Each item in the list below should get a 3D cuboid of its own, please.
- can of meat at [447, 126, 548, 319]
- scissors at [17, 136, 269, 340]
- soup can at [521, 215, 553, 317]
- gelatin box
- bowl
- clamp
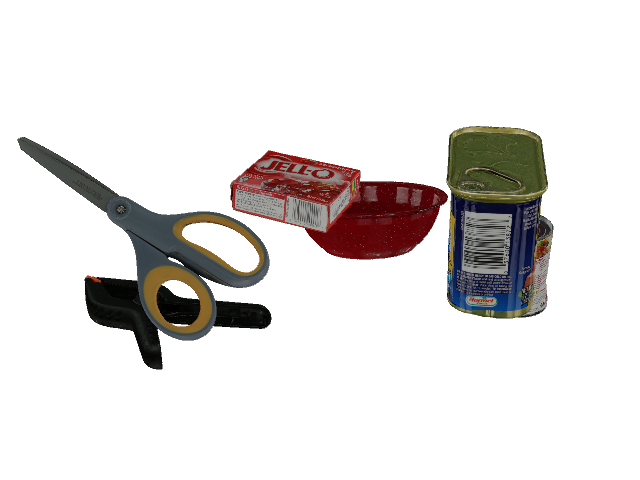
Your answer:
[{"bbox_3d":[0.105,-0.012,0.654,0.057,0.084,0.102,3,28,7],"label":"can of meat"},{"bbox_3d":[-0.132,0.001,0.709,0.202,0.096,0.016,18,-15,13],"label":"scissors"},{"bbox_3d":[0.227,0.027,1.211,0.068,0.102,0.068,-2,29,1],"label":"soup can"},{"bbox_3d":[-0.020,-0.043,0.895,0.089,0.030,0.073,14,31,19],"label":"gelatin box"},{"bbox_3d":[0.049,-0.019,1.082,0.162,0.055,0.162,-2,14,0],"label":"bowl"},{"bbox_3d":[-0.179,0.077,1.102,0.210,0.036,0.164,14,20,30],"label":"clamp"}]
